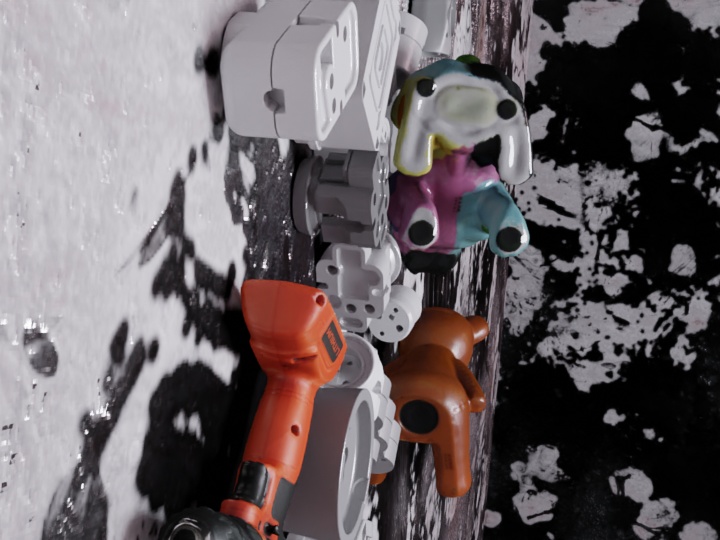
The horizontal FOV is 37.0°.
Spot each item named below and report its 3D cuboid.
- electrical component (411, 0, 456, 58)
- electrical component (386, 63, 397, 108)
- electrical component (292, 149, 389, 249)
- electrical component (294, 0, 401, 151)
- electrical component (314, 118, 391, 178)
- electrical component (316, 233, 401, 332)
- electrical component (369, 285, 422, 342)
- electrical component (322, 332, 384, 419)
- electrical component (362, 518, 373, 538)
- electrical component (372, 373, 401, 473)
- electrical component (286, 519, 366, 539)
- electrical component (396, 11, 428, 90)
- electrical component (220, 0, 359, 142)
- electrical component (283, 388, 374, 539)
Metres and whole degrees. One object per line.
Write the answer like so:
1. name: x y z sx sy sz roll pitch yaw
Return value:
1. electrical component: 0.078 -0.261 1.124 0.079 0.044 0.077 -13 108 -78
2. electrical component: 0.008 -0.143 0.848 0.062 0.043 0.043 84 16 -48
3. electrical component: -0.013 -0.050 0.755 0.078 0.057 0.058 82 18 -48
4. electrical component: -0.013 -0.143 0.717 0.078 0.057 0.113 71 27 -63
5. electrical component: -0.006 -0.087 0.799 0.055 0.047 0.055 5 90 -78
6. electrical component: 0.000 0.000 0.843 0.057 0.058 0.078 -62 155 -54
7. electrical component: 0.034 0.043 1.048 0.055 0.045 0.045 -47 141 -70
8. electrical component: -0.012 0.083 0.822 0.057 0.058 0.078 80 19 -60
9. electrical component: -0.017 0.231 0.895 0.066 0.048 0.055 62 43 -69
10. electrical component: -0.001 0.143 0.909 0.138 0.052 0.073 77 22 -56
11. electrical component: -0.032 0.257 0.806 0.108 0.056 0.108 -63 155 -60
12. electrical component: 0.024 -0.180 0.886 0.055 0.055 0.047 61 40 -70
13. electrical component: -0.040 -0.113 0.596 0.095 0.059 0.053 -67 159 -55
14. electrical component: -0.031 0.132 0.744 0.108 0.060 0.108 5 90 -78
